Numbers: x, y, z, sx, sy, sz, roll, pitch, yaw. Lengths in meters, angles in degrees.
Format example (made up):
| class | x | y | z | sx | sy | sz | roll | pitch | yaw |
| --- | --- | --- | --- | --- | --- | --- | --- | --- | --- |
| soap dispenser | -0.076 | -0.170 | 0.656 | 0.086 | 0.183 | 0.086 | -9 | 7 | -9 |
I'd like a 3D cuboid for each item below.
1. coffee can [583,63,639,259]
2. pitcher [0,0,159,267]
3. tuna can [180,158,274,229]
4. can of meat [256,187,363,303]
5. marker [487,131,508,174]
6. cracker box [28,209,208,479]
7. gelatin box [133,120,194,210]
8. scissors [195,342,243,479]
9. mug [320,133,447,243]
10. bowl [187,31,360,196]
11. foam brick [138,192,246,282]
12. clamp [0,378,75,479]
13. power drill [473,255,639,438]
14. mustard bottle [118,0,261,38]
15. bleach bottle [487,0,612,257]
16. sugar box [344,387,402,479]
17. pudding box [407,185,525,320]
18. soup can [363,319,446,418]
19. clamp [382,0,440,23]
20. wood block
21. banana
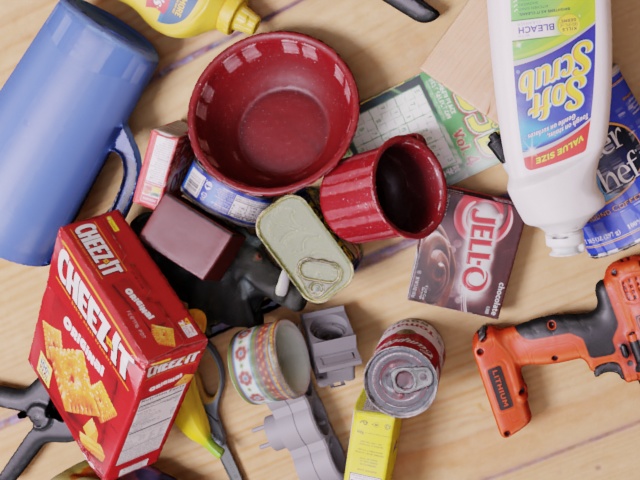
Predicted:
| class | x | y | z | sx | sy | sz | roll | pitch | yaw |
| --- | --- | --- | --- | --- | --- | --- | --- | --- | --- |
| coffee can | 0.248 | -0.069 | 0.939 | 0.103 | 0.102 | 0.140 | -30 | 94 | 15 |
| pitcher | -0.249 | -0.098 | 1.026 | 0.243 | 0.149 | 0.145 | -56 | 44 | 12 |
| tuna can | -0.088 | -0.046 | 1.020 | 0.086 | 0.086 | 0.034 | 28 | 103 | 5 |
| can of meat | -0.007 | 0.001 | 1.014 | 0.057 | 0.084 | 0.102 | -36 | 92 | 15 |
| marker | 0.193 | -0.049 | 0.989 | 0.020 | 0.020 | 0.121 | -34 | 101 | 15 |
| cracker box | -0.199 | 0.104 | 1.005 | 0.164 | 0.071 | 0.214 | 52 | 140 | 23 |
| gelatin box | -0.145 | -0.073 | 1.025 | 0.030 | 0.089 | 0.073 | 19 | 104 | 4 |
| scissors | -0.128 | 0.200 | 1.113 | 0.096 | 0.016 | 0.202 | -6 | 100 | 14 |
| mug | 0.059 | -0.051 | 0.969 | 0.093 | 0.117 | 0.082 | 41 | 149 | -27 |
| bowl | -0.039 | -0.111 | 0.996 | 0.162 | 0.055 | 0.162 | -3 | 75 | 9 |
| foam brick | -0.117 | -0.002 | 0.990 | 0.078 | 0.053 | 0.051 | 31 | 93 | 12 |
| clamp | -0.302 | 0.177 | 1.133 | 0.171 | 0.039 | 0.120 | -30 | 99 | 10 |
| power drill | 0.250 | 0.124 | 1.002 | 0.188 | 0.057 | 0.184 | -19 | 93 | 12 |
| mustard bottle | -0.142 | -0.246 | 1.006 | 0.191 | 0.058 | 0.096 | 29 | 100 | 4 |
| bleach bottle | 0.193 | -0.113 | 0.855 | 0.102 | 0.068 | 0.251 | -7 | 99 | 8 |
| sugar box | 0.048 | 0.235 | 1.045 | 0.048 | 0.093 | 0.176 | 8 | 103 | 10 |
| pudding box | 0.137 | 0.010 | 1.005 | 0.090 | 0.039 | 0.113 | 13 | 106 | 1 |
| soup can | 0.082 | 0.119 | 1.009 | 0.068 | 0.102 | 0.068 | 2 | 101 | 11 |
| clamp | 0.013 | -0.269 | 0.981 | 0.210 | 0.036 | 0.164 | -7 | 101 | 15 |
| wood block | 0.184 | -0.206 | 0.922 | 0.091 | 0.090 | 0.206 | 36 | 101 | 2 |
| banana | -0.129 | 0.132 | 1.041 | 0.070 | 0.037 | 0.198 | 13 | 133 | 20 |
